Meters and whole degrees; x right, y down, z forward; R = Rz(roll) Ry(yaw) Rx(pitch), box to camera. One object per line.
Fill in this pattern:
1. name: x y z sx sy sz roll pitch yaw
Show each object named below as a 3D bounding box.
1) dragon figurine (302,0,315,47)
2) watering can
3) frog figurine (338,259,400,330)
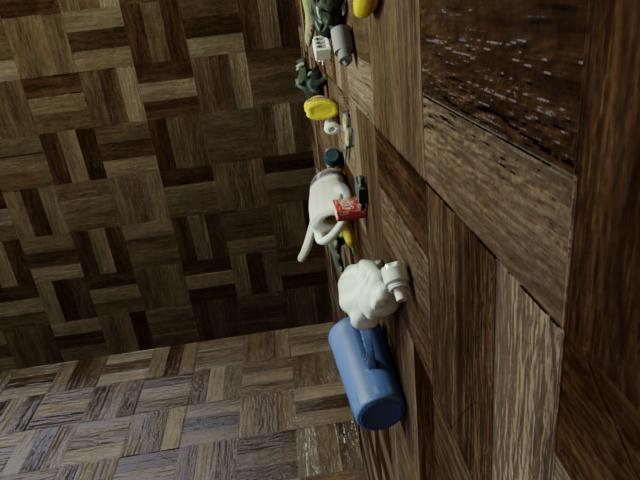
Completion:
1. dragon figurine: -0.018 -0.675 1.237 0.246 0.122 0.403 -123 23 -66
2. watering can: 0.005 -0.081 1.600 0.341 0.104 0.229 -43 42 51
3. frog figurine: 0.090 0.109 0.985 0.160 0.123 0.136 -49 -29 -78
